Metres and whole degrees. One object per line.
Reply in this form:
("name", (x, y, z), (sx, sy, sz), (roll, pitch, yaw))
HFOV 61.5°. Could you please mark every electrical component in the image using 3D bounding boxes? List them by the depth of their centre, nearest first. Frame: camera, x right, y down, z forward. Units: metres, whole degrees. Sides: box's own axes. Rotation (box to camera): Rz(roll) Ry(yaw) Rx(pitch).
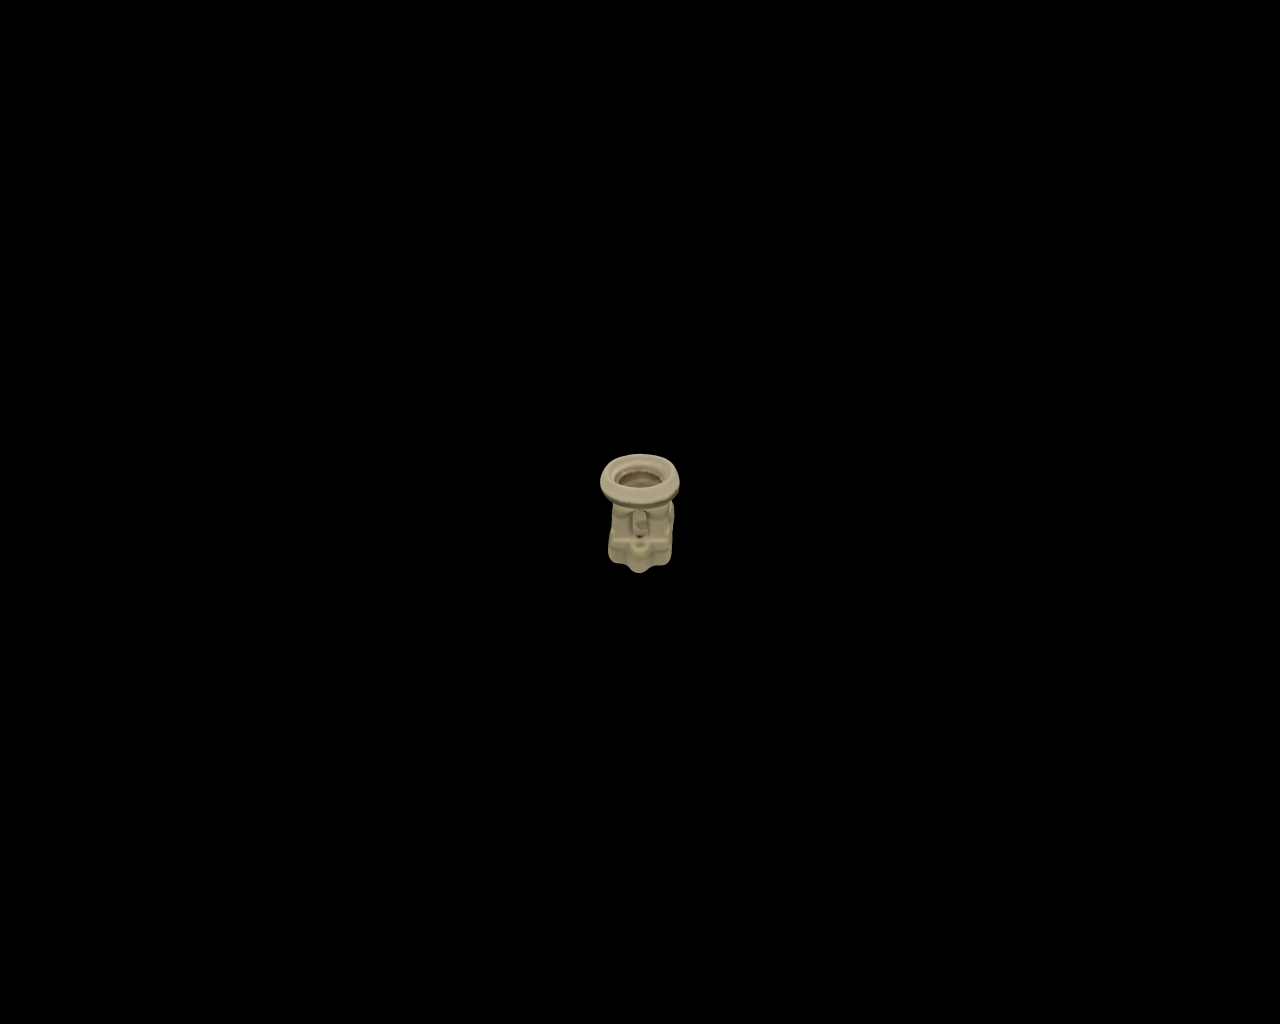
("electrical component", (0.001, -0.003, 0.650), (0.048, 0.055, 0.066), (1, 35, 2))
